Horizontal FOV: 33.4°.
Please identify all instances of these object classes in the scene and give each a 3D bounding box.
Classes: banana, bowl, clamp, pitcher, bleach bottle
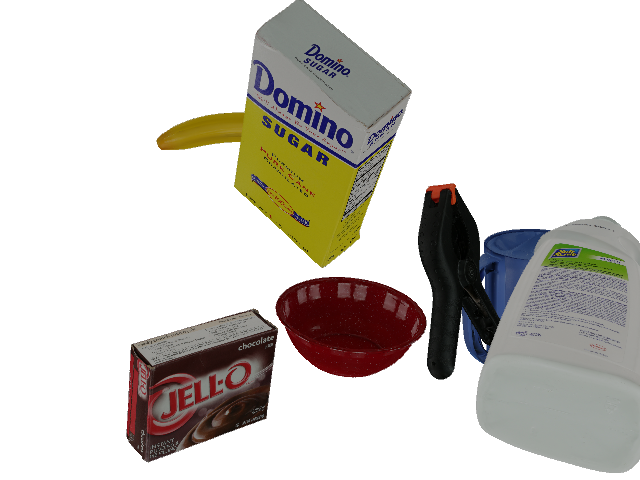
[{"bbox_3d":[-0.100,-0.130,1.307,0.198,0.037,0.069,7,40,15],"label":"banana"},{"bbox_3d":[0.031,0.100,1.147,0.162,0.055,0.162,4,25,-2],"label":"bowl"},{"bbox_3d":[0.117,0.038,0.958,0.039,0.171,0.120,-11,13,33],"label":"clamp"},{"bbox_3d":[0.265,0.115,1.379,0.149,0.243,0.144,5,18,17],"label":"pitcher"},{"bbox_3d":[0.178,0.047,0.704,0.103,0.068,0.250,13,29,17],"label":"bleach bottle"}]

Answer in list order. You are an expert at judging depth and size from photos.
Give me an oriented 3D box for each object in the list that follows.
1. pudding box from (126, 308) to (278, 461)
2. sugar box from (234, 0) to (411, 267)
[{"bbox_3d":[-0.091,0.109,0.814,0.113,0.090,0.039,-17,39,-36],"label":"pudding box"},{"bbox_3d":[-0.006,-0.061,0.683,0.048,0.093,0.176,-42,-16,-23],"label":"sugar box"}]
